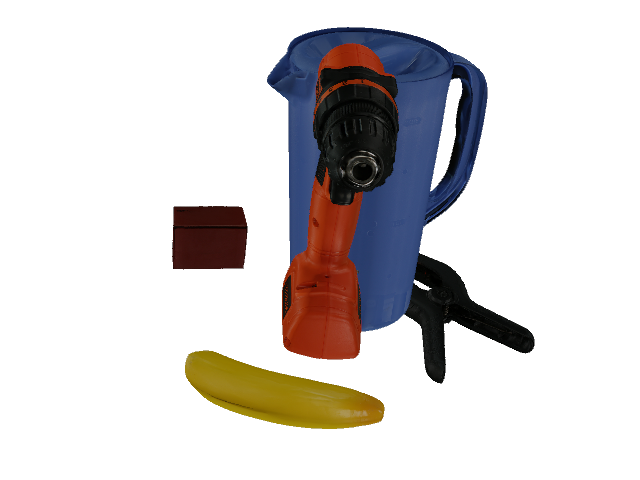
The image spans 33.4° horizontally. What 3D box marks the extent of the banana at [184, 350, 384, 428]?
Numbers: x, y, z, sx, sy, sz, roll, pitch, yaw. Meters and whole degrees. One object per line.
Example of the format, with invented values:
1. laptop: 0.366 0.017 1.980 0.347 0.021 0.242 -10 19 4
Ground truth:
1. banana: -0.044 0.112 0.829 0.198 0.037 0.069 13 22 41

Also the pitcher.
1. pitcher: 0.043 -0.050 0.903 0.149 0.243 0.144 15 31 20

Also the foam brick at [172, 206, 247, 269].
1. foam brick: -0.120 -0.004 1.145 0.078 0.051 0.053 0 26 -8

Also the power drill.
1. power drill: 0.014 -0.019 0.694 0.057 0.188 0.184 9 27 -3

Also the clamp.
1. clamp: 0.131 0.067 1.060 0.120 0.039 0.171 -4 44 -24
